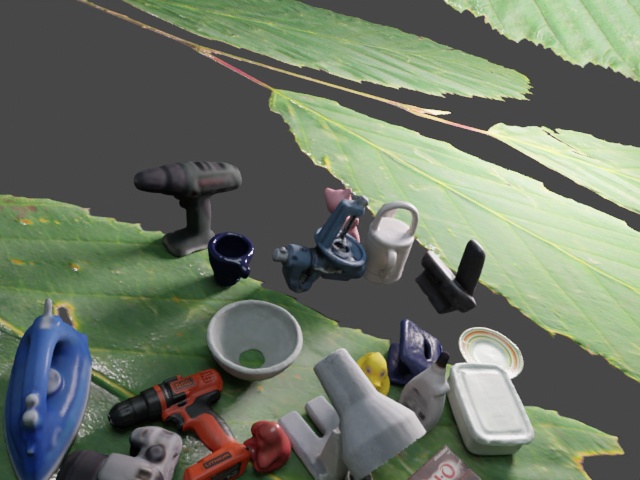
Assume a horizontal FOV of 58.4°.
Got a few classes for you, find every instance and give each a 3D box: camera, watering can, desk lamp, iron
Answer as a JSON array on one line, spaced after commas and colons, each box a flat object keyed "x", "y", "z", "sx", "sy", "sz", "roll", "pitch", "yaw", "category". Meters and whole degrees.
[{"x": -0.277, "y": 0.318, "z": 0.786, "sx": 0.136, "sy": 0.101, "sz": 0.143, "roll": 17, "pitch": 39, "yaw": 3, "category": "camera"}, {"x": 0.149, "y": -0.010, "z": 1.238, "sx": 0.101, "sy": 0.194, "sz": 0.172, "roll": -5, "pitch": 42, "yaw": -22, "category": "watering can"}, {"x": 0.039, "y": 0.274, "z": 0.847, "sx": 0.118, "sy": 0.213, "sz": 0.202, "roll": -21, "pitch": 50, "yaw": -35, "category": "desk lamp"}, {"x": -0.405, "y": 0.216, "z": 0.837, "sx": 0.119, "sy": 0.141, "sz": 0.258, "roll": 0, "pitch": 41, "yaw": -16, "category": "iron"}]

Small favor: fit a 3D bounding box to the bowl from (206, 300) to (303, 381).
[{"x": -0.118, "y": 0.189, "z": 1.011, "sx": 0.167, "sy": 0.075, "sz": 0.167, "roll": 9, "pitch": 39, "yaw": -7, "category": "bowl"}]

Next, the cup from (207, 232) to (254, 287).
[{"x": -0.174, "y": 0.054, "z": 1.141, "sx": 0.092, "sy": 0.095, "sz": 0.117, "roll": -16, "pitch": 48, "yaw": -32, "category": "cup"}]

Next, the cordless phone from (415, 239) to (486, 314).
[{"x": 0.287, "y": 0.053, "z": 1.212, "sx": 0.094, "sy": 0.185, "sz": 0.147, "roll": -11, "pitch": 45, "yaw": -28, "category": "cordless phone"}]

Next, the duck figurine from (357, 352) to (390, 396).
[{"x": 0.093, "y": 0.234, "z": 1.013, "sx": 0.077, "sy": 0.086, "sz": 0.104, "roll": 14, "pitch": 39, "yaw": -1, "category": "duck figurine"}]

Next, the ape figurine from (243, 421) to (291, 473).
[{"x": -0.079, "y": 0.306, "z": 0.869, "sx": 0.076, "sy": 0.092, "sz": 0.078, "roll": 14, "pitch": 39, "yaw": 0, "category": "ape figurine"}]

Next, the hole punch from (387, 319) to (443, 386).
[{"x": 0.183, "y": 0.212, "z": 1.063, "sx": 0.101, "sy": 0.091, "sz": 0.108, "roll": 13, "pitch": 39, "yaw": -1, "category": "hole punch"}]

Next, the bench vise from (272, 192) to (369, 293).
[{"x": 0.018, "y": 0.011, "z": 1.151, "sx": 0.208, "sy": 0.220, "sz": 0.121, "roll": -20, "pitch": 50, "yaw": -35, "category": "bench vise"}]

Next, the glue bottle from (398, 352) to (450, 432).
[{"x": 0.184, "y": 0.246, "z": 0.958, "sx": 0.037, "sy": 0.173, "sz": 0.078, "roll": -15, "pitch": 47, "yaw": -31, "category": "glue bottle"}]

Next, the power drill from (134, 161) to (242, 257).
[{"x": -0.270, "y": -0.071, "z": 1.172, "sx": 0.230, "sy": 0.208, "sz": 0.075, "roll": -22, "pitch": 51, "yaw": -36, "category": "power drill"}]

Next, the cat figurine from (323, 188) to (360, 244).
[{"x": 0.054, "y": -0.063, "z": 1.334, "sx": 0.067, "sy": 0.118, "sz": 0.127, "roll": -9, "pitch": 44, "yaw": -26, "category": "cat figurine"}]
